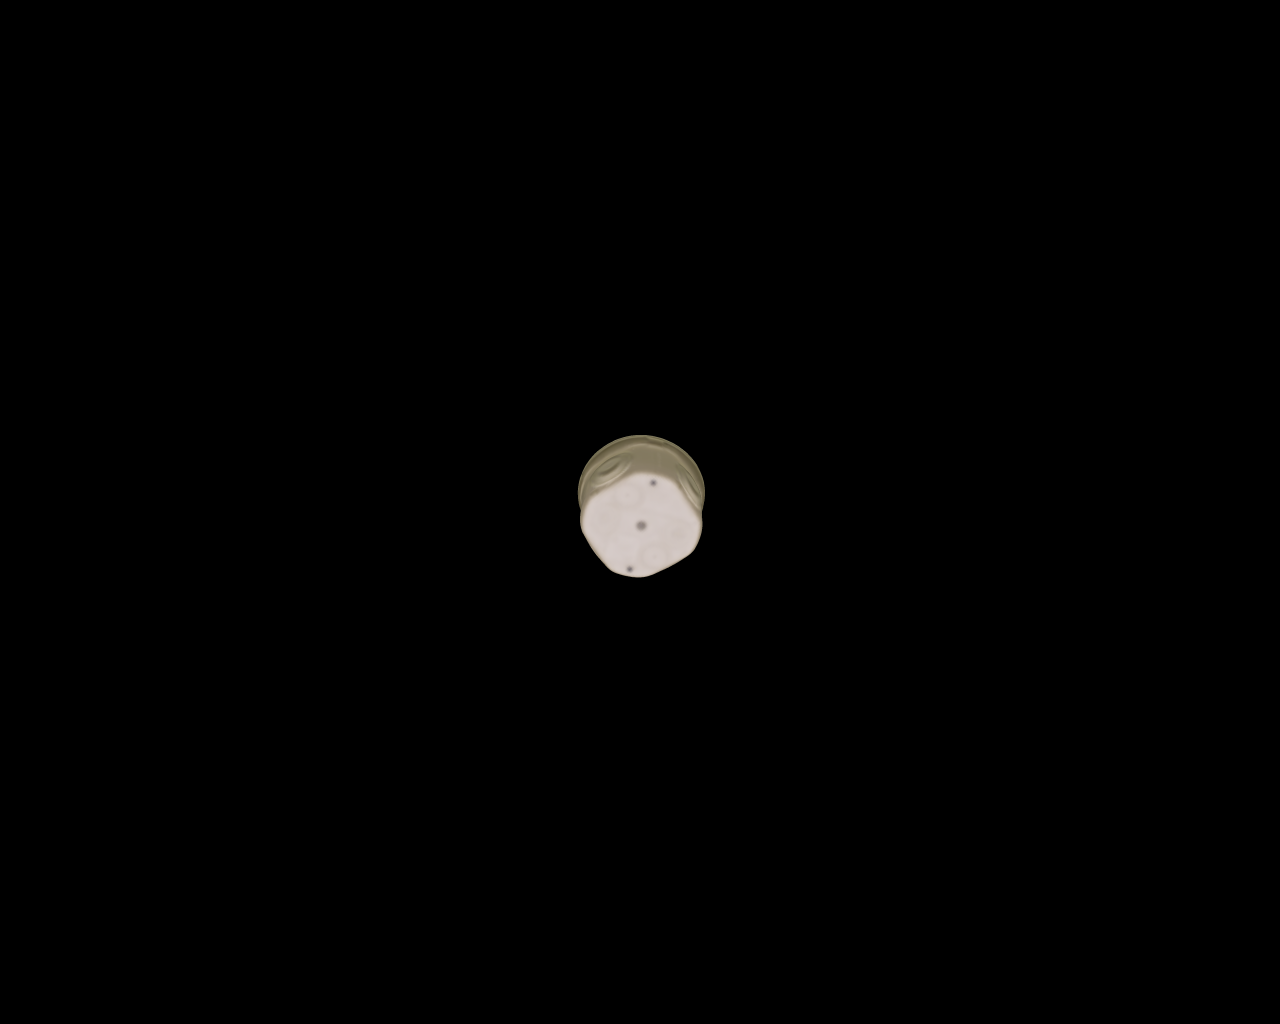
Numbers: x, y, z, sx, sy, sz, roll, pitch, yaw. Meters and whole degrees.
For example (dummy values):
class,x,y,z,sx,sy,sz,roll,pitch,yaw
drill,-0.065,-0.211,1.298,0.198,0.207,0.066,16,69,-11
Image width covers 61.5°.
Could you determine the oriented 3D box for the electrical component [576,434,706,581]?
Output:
class,x,y,z,sx,sy,sz,roll,pitch,yaw
electrical component,0.001,-0.003,0.650,0.080,0.080,0.051,0,27,0
